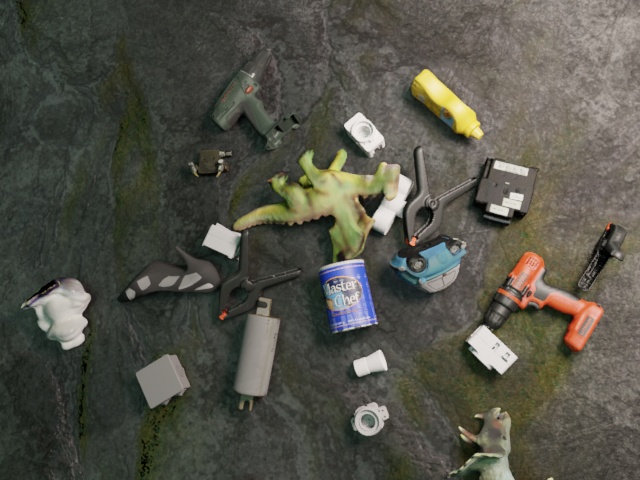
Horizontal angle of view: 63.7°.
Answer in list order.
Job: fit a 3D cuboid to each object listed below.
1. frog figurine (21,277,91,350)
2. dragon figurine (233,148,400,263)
[{"bbox_3d":[-0.611,0.174,1.240,0.138,0.124,0.157,-36,111,-6],"label":"frog figurine"},{"bbox_3d":[0.003,-0.058,1.147,0.406,0.122,0.246,-38,71,19],"label":"dragon figurine"}]
